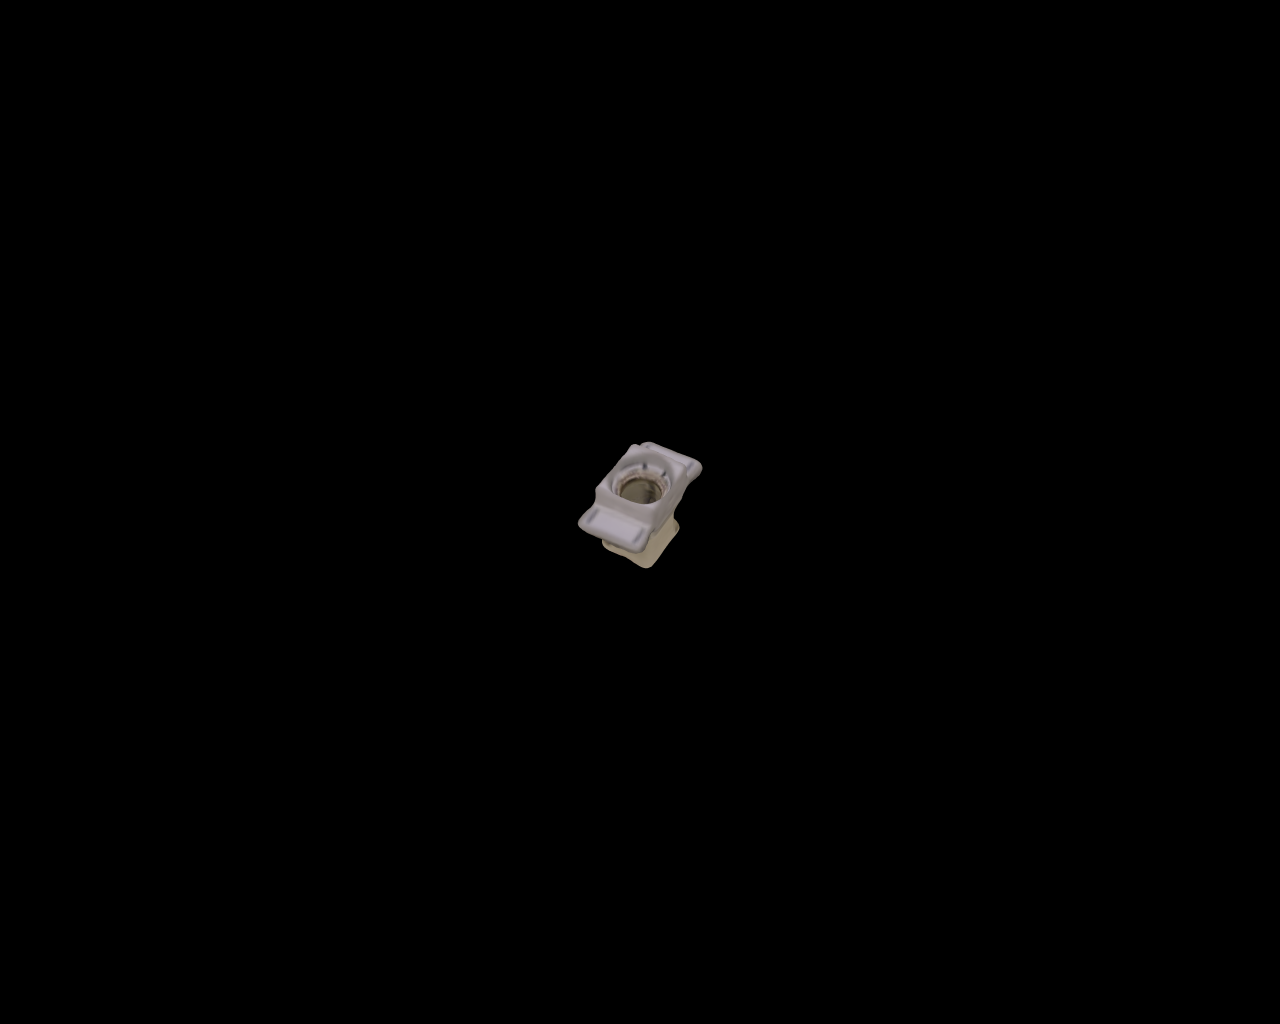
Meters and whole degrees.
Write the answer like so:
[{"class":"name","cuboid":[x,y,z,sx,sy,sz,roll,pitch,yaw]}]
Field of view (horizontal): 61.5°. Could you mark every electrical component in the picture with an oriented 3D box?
[{"class":"electrical component","cuboid":[0.001,-0.003,0.650,0.042,0.081,0.063,25,-36,20]}]
